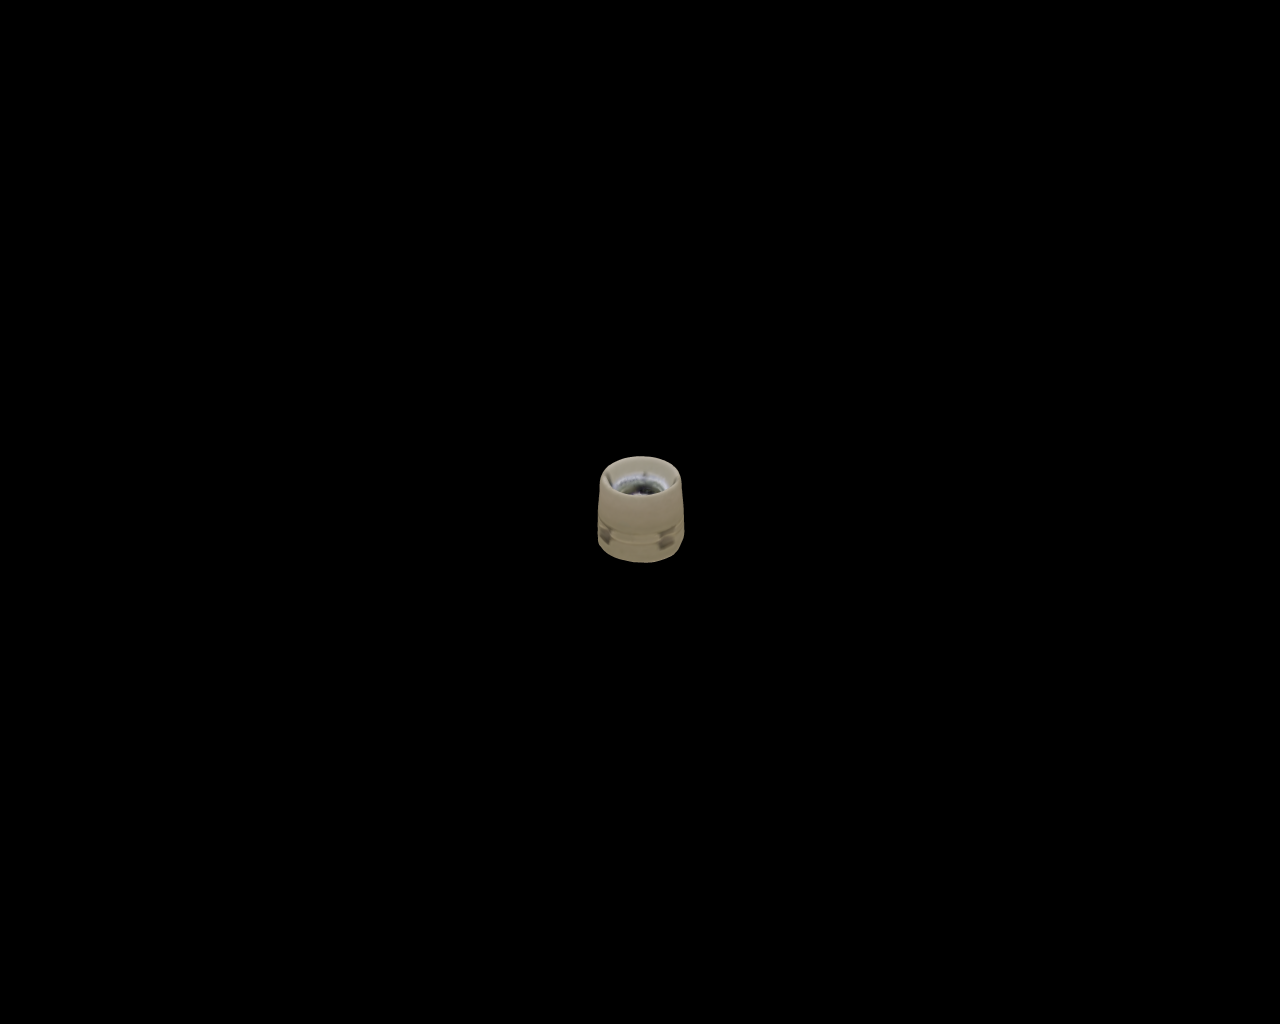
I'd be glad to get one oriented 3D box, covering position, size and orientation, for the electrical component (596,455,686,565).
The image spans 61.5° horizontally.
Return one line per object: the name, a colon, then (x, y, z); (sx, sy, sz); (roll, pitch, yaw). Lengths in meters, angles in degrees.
electrical component: (0.001, -0.003, 0.650); (0.055, 0.047, 0.055); (0, 34, 0)
